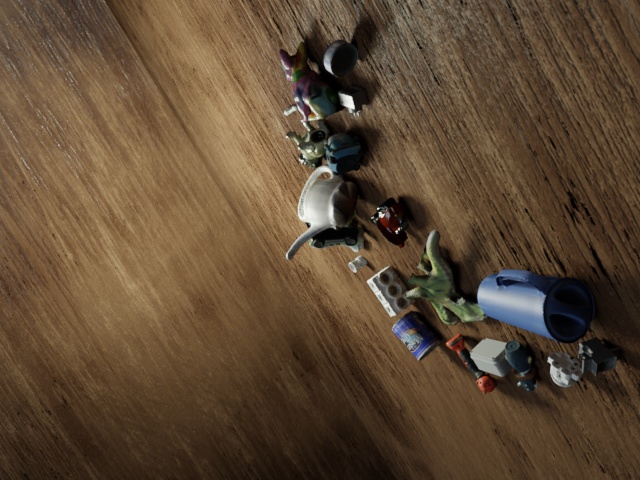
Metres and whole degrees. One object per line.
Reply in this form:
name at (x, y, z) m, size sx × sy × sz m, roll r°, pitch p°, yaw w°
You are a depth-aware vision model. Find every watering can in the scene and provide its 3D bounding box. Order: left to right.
watering can at (0.005, -0.086, 1.713) m, size 0.225 × 0.350 × 0.103 m, roll 9°, pitch 169°, yaw 44°

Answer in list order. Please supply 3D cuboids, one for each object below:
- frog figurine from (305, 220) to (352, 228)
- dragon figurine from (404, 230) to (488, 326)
frog figurine at (0.047, -0.082, 1.894) m, size 0.157 × 0.125 × 0.136 m, roll -29°, pitch 107°, yaw 35°
dragon figurine at (0.371, 0.137, 1.455) m, size 0.244 × 0.124 × 0.401 m, roll 32°, pitch 156°, yaw 16°
